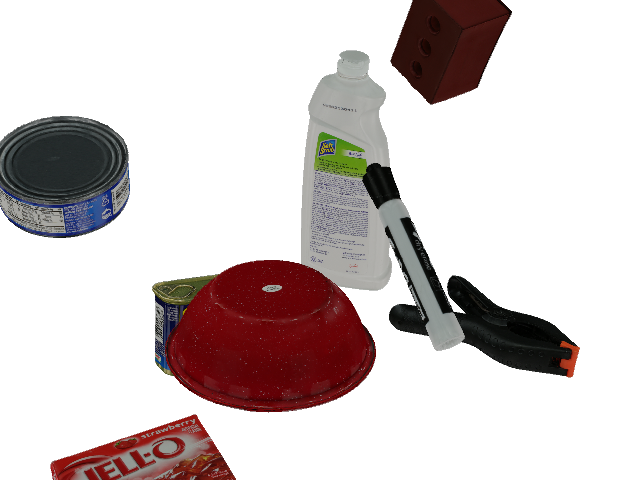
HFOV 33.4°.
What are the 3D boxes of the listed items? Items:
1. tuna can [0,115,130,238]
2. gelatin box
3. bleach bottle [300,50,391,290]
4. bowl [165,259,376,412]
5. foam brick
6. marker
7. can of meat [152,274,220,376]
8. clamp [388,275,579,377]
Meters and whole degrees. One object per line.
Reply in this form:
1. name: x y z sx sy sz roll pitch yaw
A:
1. tuna can: -0.166 -0.041 0.689 0.086 0.034 0.086 3 44 -3
2. gelatin box: -0.096 0.137 0.586 0.089 0.030 0.073 -15 28 -20
3. bleach bottle: 0.034 -0.072 1.105 0.102 0.251 0.068 9 31 7
4. bowl: -0.037 0.060 0.806 0.162 0.055 0.162 2 28 -1
5. foam brick: 0.095 -0.149 0.787 0.051 0.053 0.078 -25 -28 -31
6. marker: 0.053 0.007 0.626 0.020 0.121 0.020 -18 -22 -8
7. can of meat: -0.119 0.085 1.085 0.101 0.084 0.058 -7 20 -30
8. clamp: 0.162 0.078 0.995 0.172 0.039 0.120 20 32 23
